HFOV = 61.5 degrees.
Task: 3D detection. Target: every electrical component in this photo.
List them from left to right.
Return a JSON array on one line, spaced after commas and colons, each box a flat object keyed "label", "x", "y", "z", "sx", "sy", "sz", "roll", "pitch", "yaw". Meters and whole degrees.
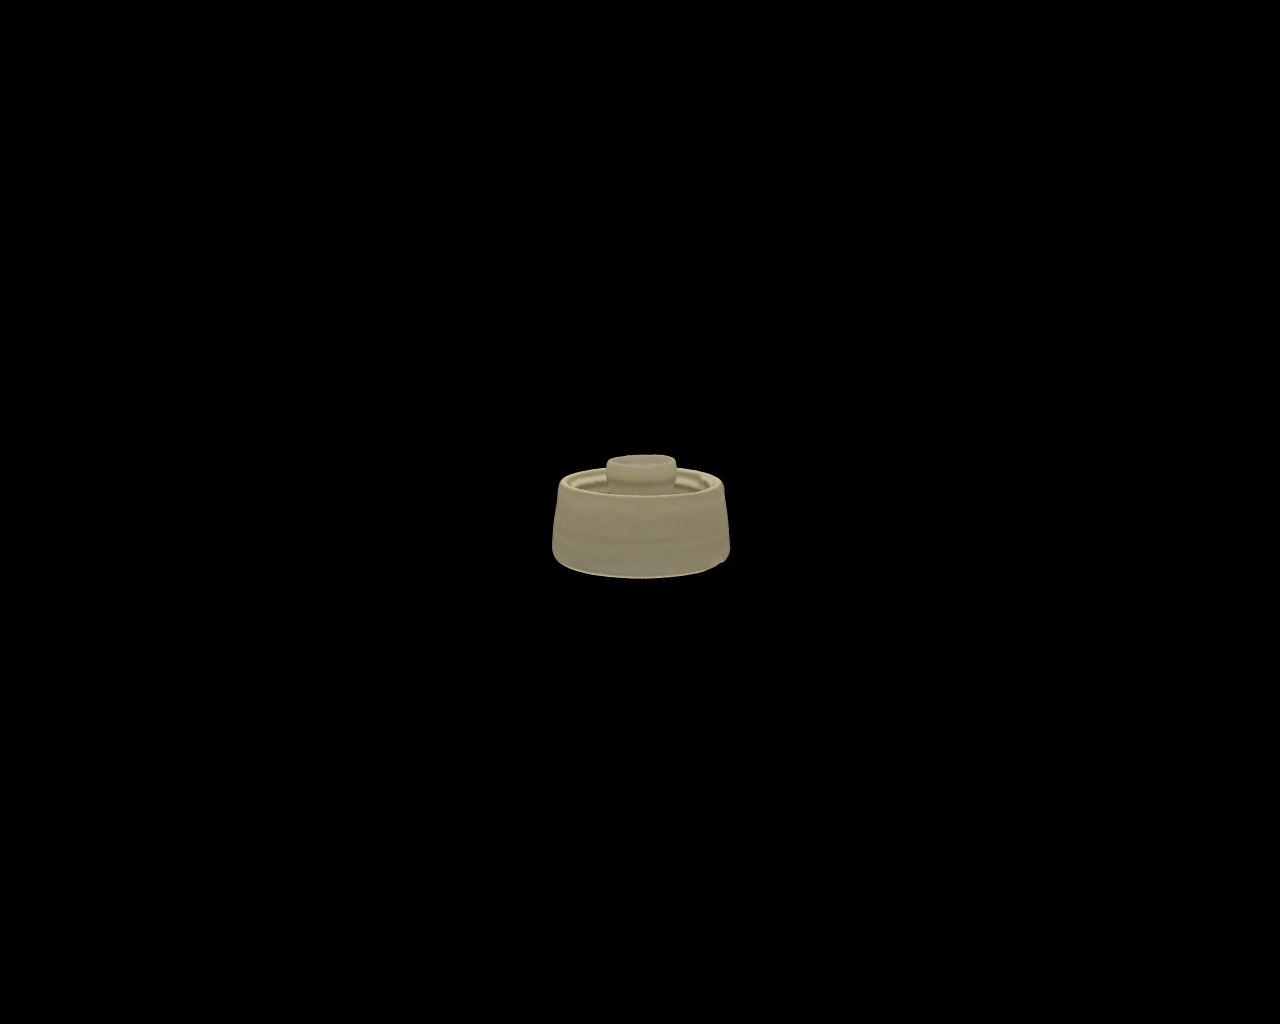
[{"label": "electrical component", "x": 0.001, "y": -0.003, "z": 0.650, "sx": 0.108, "sy": 0.060, "sz": 0.108, "roll": 0, "pitch": 12, "yaw": 0}]
